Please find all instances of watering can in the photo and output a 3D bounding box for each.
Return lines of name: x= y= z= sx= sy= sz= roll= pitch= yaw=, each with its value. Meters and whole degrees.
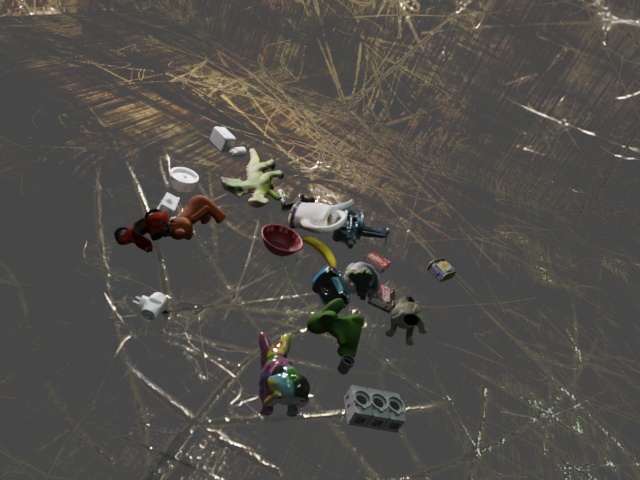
watering can: x=0.006 y=-0.104 z=2.075 sx=0.224 sy=0.102 sz=0.353 roll=9 pitch=25 yaw=16

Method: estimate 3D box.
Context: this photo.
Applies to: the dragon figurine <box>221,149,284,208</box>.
dragon figurine: x=-0.299 y=-0.261 z=2.163 sx=0.244 sy=0.119 sz=0.418 roll=-9 pitch=43 yaw=-33

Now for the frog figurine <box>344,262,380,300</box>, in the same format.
frog figurine: x=0.147 y=0.144 z=1.813 sx=0.138 sy=0.123 sz=0.158 roll=39 pitch=-2 yaw=7
